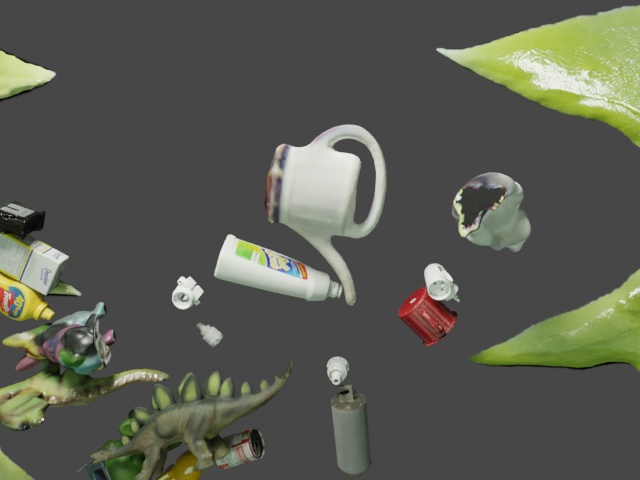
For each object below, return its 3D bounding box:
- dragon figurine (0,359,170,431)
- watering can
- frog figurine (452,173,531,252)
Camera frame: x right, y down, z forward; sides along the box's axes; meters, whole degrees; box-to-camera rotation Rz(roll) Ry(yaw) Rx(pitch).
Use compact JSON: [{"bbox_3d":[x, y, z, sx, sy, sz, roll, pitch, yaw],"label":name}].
[{"bbox_3d":[-0.559,0.338,1.098,0.410,0.246,0.121,-4,104,10],"label":"dragon figurine"},{"bbox_3d":[0.003,-0.049,0.975,0.224,0.105,0.343,10,104,4],"label":"watering can"},{"bbox_3d":[0.330,-0.049,0.961,0.158,0.124,0.136,18,105,-38],"label":"frog figurine"}]
